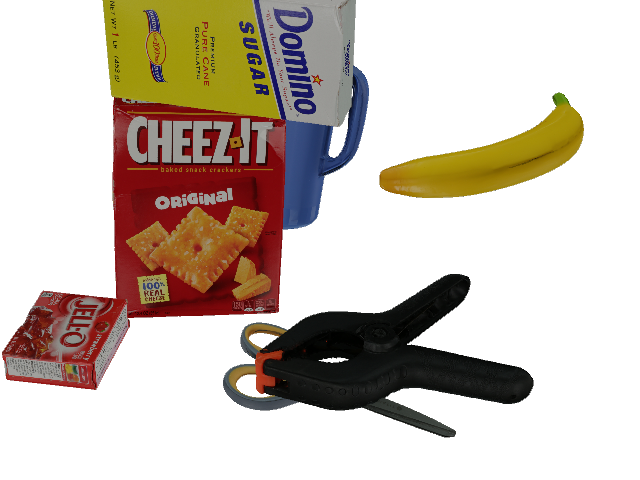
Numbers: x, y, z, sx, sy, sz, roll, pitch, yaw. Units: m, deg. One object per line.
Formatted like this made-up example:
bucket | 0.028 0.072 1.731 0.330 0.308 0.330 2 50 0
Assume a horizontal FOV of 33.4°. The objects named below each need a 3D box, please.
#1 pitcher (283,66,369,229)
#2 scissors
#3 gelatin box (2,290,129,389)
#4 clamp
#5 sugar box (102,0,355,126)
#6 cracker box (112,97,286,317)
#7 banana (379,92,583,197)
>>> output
pitcher | -0.034 -0.140 1.420 0.144 0.243 0.149 -3 25 -22
scissors | 0.004 0.134 0.889 0.202 0.016 0.096 31 49 23
gelatin box | -0.198 0.076 0.841 0.073 0.030 0.089 6 32 7
clamp | 0.041 0.066 0.696 0.171 0.039 0.120 -1 29 -6
sugar box | -0.065 -0.140 0.765 0.176 0.093 0.048 9 34 13
cracker box | -0.118 -0.033 1.037 0.164 0.214 0.072 0 20 -10
banana | 0.142 -0.067 0.844 0.197 0.037 0.070 -23 28 -25
